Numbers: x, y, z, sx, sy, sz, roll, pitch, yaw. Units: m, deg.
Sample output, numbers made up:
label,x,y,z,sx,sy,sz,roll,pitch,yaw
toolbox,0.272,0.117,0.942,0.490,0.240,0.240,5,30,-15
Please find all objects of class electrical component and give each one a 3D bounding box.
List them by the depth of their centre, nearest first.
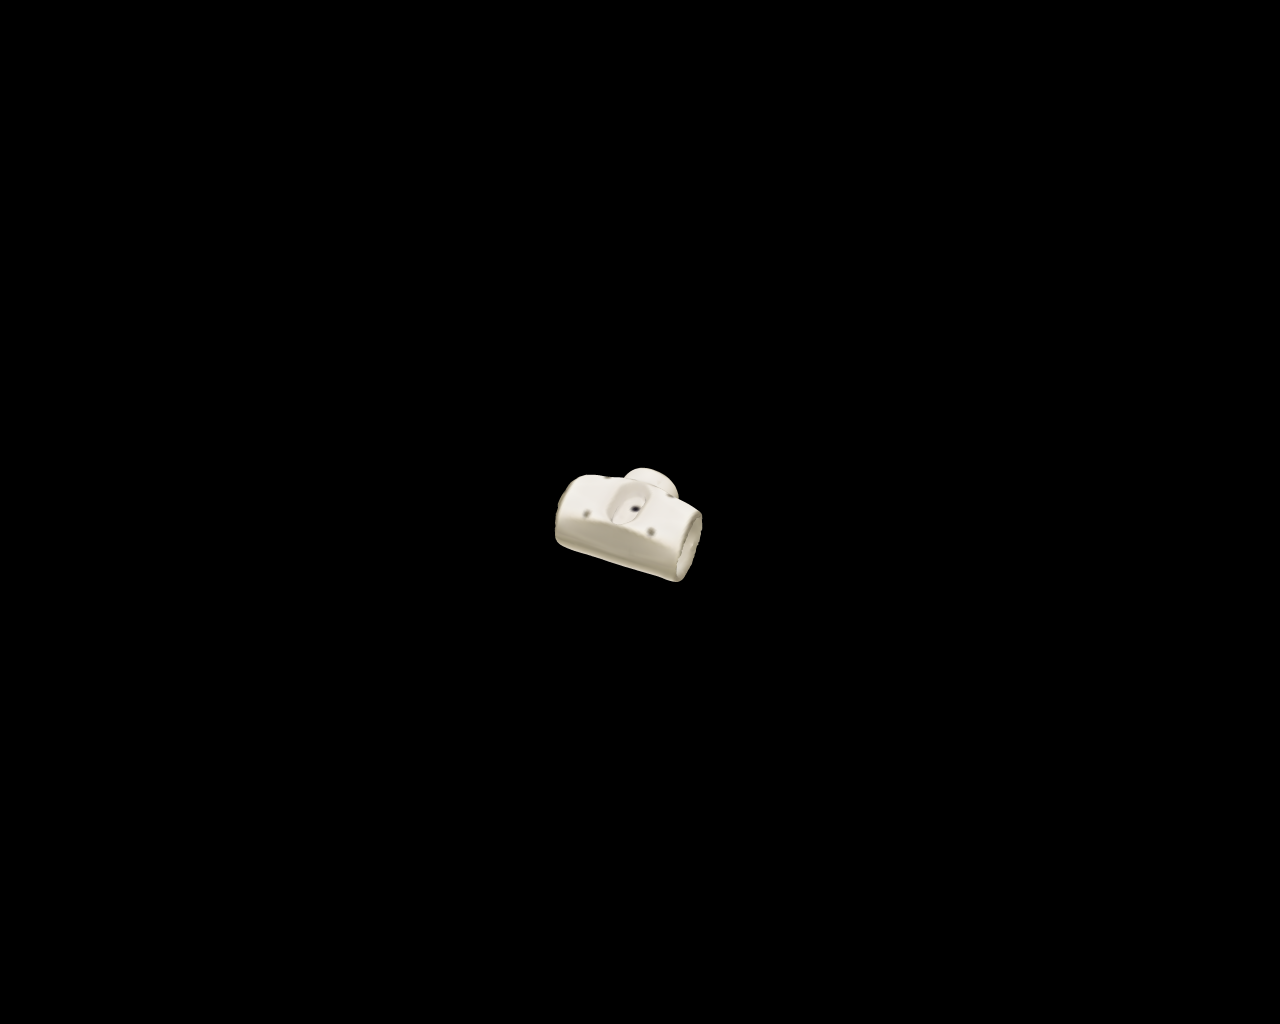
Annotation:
label,x,y,z,sx,sy,sz,roll,pitch,yaw
electrical component,0.001,-0.003,0.650,0.077,0.043,0.079,17,48,16
